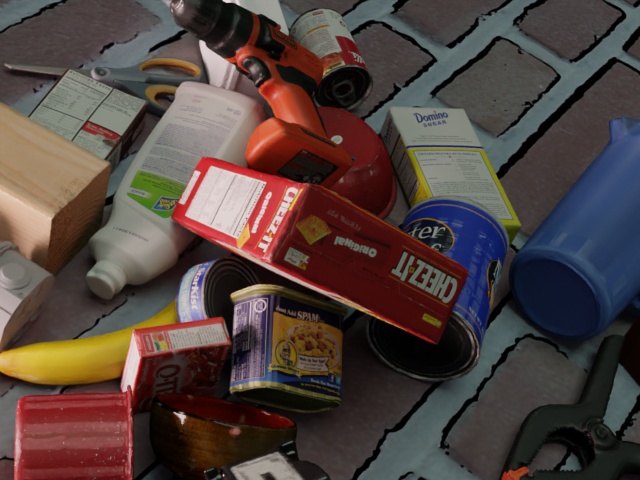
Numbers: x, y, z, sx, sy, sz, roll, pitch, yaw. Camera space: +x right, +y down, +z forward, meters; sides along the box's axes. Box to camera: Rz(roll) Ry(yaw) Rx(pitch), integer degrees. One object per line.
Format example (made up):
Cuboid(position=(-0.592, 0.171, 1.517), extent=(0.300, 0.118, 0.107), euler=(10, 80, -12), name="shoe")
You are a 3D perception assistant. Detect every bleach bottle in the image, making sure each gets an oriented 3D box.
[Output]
Cuboid(position=(-0.144, -0.045, 0.984), extent=(0.103, 0.068, 0.250), euler=(16, 48, 19), name="bleach bottle")

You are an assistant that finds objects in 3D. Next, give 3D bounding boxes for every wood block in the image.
Cuboid(position=(-0.296, -0.062, 0.928), extent=(0.206, 0.091, 0.090), euler=(29, 46, 8), name="wood block")

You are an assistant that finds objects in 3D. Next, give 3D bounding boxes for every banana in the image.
Cuboid(position=(-0.163, 0.083, 0.884), extent=(0.197, 0.037, 0.070), euler=(-23, 41, -36), name="banana")

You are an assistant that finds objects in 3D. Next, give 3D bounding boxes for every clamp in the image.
Cuboid(position=(0.248, 0.182, 0.931), extent=(0.209, 0.036, 0.165), euler=(-24, 60, -32), name="clamp")

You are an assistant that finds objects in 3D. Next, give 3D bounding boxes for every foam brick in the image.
Cuboid(position=(0.325, 0.096, 1.008), extent=(0.051, 0.078, 0.053), euler=(-17, 57, -29), name="foam brick")

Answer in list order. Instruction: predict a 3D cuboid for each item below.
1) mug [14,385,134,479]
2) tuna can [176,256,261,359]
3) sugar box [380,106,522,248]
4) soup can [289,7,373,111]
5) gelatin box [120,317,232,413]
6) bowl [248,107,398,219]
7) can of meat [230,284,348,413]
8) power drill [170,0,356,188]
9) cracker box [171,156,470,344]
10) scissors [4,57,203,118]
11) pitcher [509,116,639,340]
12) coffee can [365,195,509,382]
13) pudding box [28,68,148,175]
Cuboid(position=(-0.178, 0.165, 0.775), extent=(0.081, 0.093, 0.117), euler=(0, 86, -13), name="mug")
Cuboid(position=(-0.082, 0.058, 0.901), extent=(0.086, 0.034, 0.086), euler=(27, 55, -49), name="tuna can")
Cuboid(position=(0.132, -0.065, 1.112), extent=(0.093, 0.048, 0.176), euler=(-1, 46, -20), name="sugar box")
Cuboid(position=(0.010, -0.198, 1.173), extent=(0.068, 0.069, 0.102), euler=(-4, 51, -22), name="soup can")
Cuboid(position=(-0.115, 0.101, 0.844), extent=(0.073, 0.089, 0.030), euler=(-6, 54, -23), name="gelatin box")
Cuboid(position=(0.009, -0.084, 1.079), extent=(0.162, 0.055, 0.162), euler=(9, 47, -11), name="bowl")
Cuboid(position=(-0.026, 0.091, 0.875), extent=(0.101, 0.058, 0.084), euler=(20, 62, -39), name="can of meat")
Cuboid(position=(-0.050, -0.140, 0.985), extent=(0.184, 0.057, 0.188), euler=(21, 39, -42), name="power drill")
Cuboid(position=(-0.006, 0.001, 0.869), extent=(0.164, 0.072, 0.214), euler=(27, -3, -28), name="cracker box")
Cuboid(position=(-0.212, -0.155, 1.094), extent=(0.201, 0.016, 0.096), euler=(-8, 52, -25), name="scissors")
Cuboid(position=(0.298, 0.000, 1.063), extent=(0.149, 0.145, 0.242), euler=(30, 49, 25), name="pitcher")
Cuboid(position=(0.108, 0.042, 0.964), extent=(0.103, 0.103, 0.140), euler=(23, 46, 2), name="coffee can")
Cuboid(position=(-0.229, -0.108, 1.031), extent=(0.090, 0.039, 0.113), euler=(22, 44, 2), name="pudding box")
